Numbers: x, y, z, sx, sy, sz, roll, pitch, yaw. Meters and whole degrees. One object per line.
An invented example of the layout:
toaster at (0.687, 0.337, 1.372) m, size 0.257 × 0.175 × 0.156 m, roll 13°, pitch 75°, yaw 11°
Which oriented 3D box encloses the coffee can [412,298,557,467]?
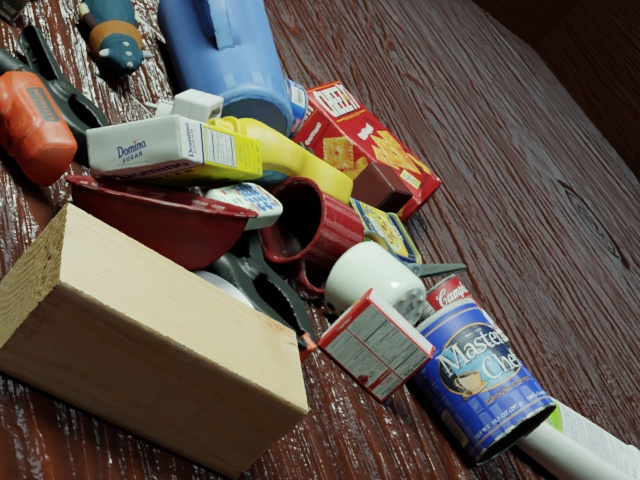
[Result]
coffee can at (0.158, 0.145, 1.097) m, size 0.140 × 0.103 × 0.102 m, roll 53°, pitch 24°, yaw 22°

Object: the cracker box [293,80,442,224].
cracker box at (0.057, -0.116, 1.435) m, size 0.214 × 0.072 × 0.164 m, roll 45°, pitch 21°, yaw 4°

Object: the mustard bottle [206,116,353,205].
mustard bottle at (-0.054, -0.082, 1.131) m, size 0.096 × 0.058 × 0.191 m, roll 6°, pitch -15°, yaw 39°

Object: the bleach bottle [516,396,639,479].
bleach bottle at (0.258, 0.215, 1.203) m, size 0.250 × 0.068 × 0.102 m, roll 36°, pitch 22°, yaw -13°

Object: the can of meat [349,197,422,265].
can of meat at (0.059, 0.003, 1.244) m, size 0.083 × 0.057 × 0.102 m, roll 21°, pitch 31°, yaw -42°

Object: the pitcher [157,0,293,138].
pitcher at (-0.109, -0.209, 1.229) m, size 0.149 × 0.145 × 0.243 m, roll 25°, pitch 31°, yaw -36°

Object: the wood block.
wood block at (-0.119, 0.076, 0.756) m, size 0.205 × 0.090 × 0.091 m, roll 32°, pitch 25°, yaw -28°

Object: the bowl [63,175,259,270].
bowl at (-0.134, -0.012, 0.877) m, size 0.162 × 0.055 × 0.162 m, roll 11°, pitch 5°, yaw -1°

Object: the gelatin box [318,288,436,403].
gelatin box at (0.055, 0.103, 1.033) m, size 0.089 × 0.073 × 0.030 m, roll 43°, pitch 22°, yaw -4°

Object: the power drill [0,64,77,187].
power drill at (-0.281, -0.092, 0.818) m, size 0.187 × 0.057 × 0.184 m, roll 12°, pitch 38°, yaw -53°

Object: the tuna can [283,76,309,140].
tuna can at (-0.055, -0.156, 1.292) m, size 0.033 × 0.086 × 0.086 m, roll 23°, pitch 30°, yaw -40°

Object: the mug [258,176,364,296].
mug at (-0.007, 0.001, 1.103) m, size 0.081 × 0.093 × 0.117 m, roll 25°, pitch 53°, yaw -49°

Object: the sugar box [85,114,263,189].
sugar box at (-0.128, -0.077, 0.978) m, size 0.176 × 0.093 × 0.048 m, roll -3°, pitch 86°, yaw -70°

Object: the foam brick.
foam brick at (0.065, -0.050, 1.323) m, size 0.051 × 0.078 × 0.052 m, roll 53°, pitch 22°, yaw 24°

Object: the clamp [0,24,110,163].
clamp at (-0.246, -0.137, 0.989) m, size 0.171 × 0.039 × 0.120 m, roll 47°, pitch 26°, yaw -9°

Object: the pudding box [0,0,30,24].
pudding box at (-0.323, -0.284, 1.049) m, size 0.113 × 0.090 × 0.039 m, roll 35°, pitch 23°, yaw -22°

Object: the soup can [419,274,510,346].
soup can at (0.162, 0.100, 1.232) m, size 0.102 × 0.069 × 0.068 m, roll 51°, pitch 23°, yaw 15°

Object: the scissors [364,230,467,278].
scissors at (0.094, 0.019, 1.201) m, size 0.201 × 0.016 × 0.096 m, roll -23°, pitch 103°, yaw -42°

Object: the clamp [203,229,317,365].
clamp at (-0.078, 0.031, 0.980) m, size 0.164 × 0.036 × 0.210 m, roll 14°, pitch 33°, yaw -49°
